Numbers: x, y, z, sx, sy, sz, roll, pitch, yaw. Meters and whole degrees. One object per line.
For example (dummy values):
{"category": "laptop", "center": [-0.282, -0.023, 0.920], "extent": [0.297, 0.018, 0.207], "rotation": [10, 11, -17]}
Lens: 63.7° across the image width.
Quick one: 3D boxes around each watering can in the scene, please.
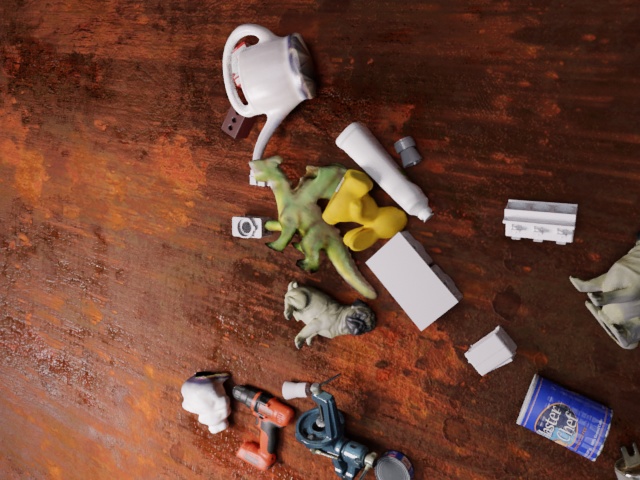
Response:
{"category": "watering can", "center": [-0.110, -0.341, 1.210], "extent": [0.223, 0.105, 0.346], "rotation": [-11, 96, 20]}

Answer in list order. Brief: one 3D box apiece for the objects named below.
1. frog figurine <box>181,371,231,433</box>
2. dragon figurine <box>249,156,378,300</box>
{"category": "frog figurine", "center": [-0.308, 0.445, 1.398], "extent": [0.137, 0.122, 0.161], "rotation": [-4, 82, 10]}
{"category": "dragon figurine", "center": [0.004, -0.060, 1.194], "extent": [0.411, 0.123, 0.240], "rotation": [30, 103, 6]}
